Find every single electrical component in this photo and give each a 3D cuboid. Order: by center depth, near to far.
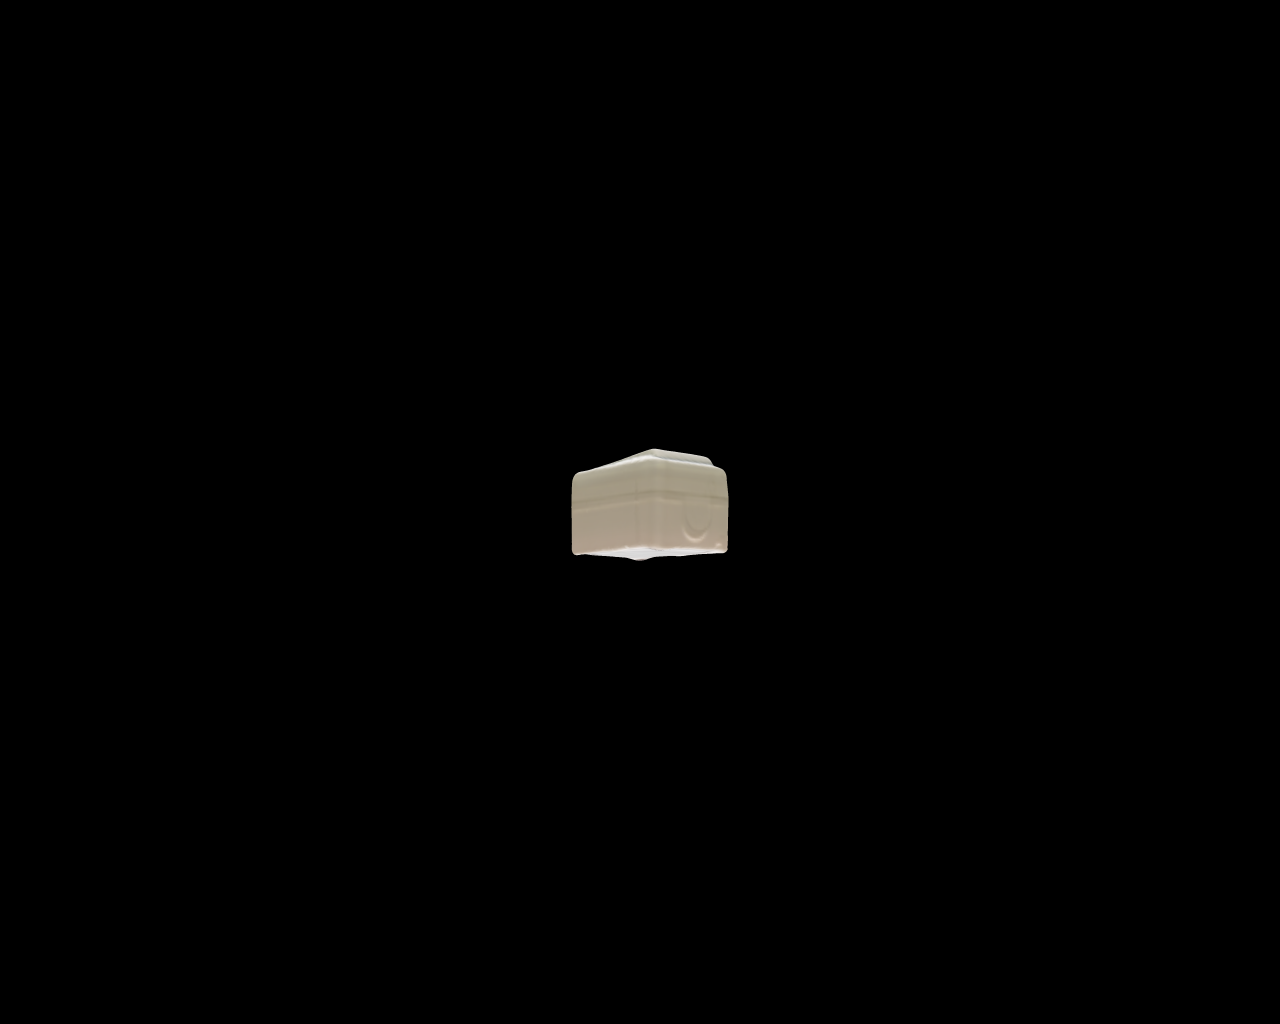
[{"bbox_3d":[0.001,-0.003,0.650,0.062,0.061,0.096,6,-9,-43],"label":"electrical component"}]
